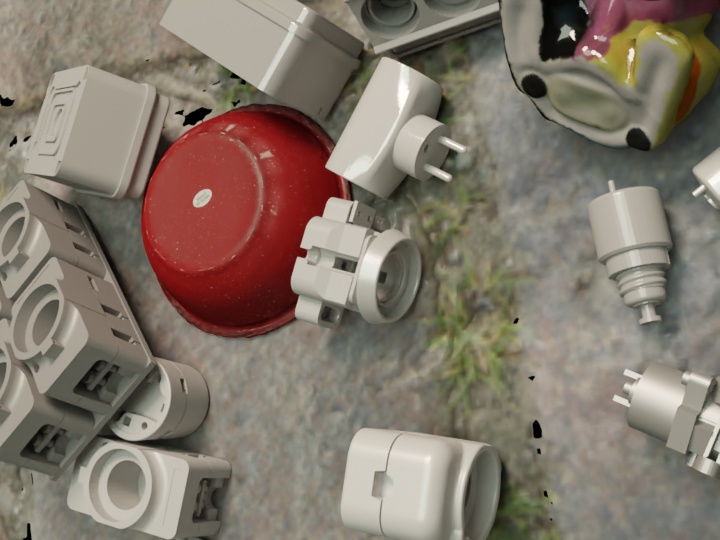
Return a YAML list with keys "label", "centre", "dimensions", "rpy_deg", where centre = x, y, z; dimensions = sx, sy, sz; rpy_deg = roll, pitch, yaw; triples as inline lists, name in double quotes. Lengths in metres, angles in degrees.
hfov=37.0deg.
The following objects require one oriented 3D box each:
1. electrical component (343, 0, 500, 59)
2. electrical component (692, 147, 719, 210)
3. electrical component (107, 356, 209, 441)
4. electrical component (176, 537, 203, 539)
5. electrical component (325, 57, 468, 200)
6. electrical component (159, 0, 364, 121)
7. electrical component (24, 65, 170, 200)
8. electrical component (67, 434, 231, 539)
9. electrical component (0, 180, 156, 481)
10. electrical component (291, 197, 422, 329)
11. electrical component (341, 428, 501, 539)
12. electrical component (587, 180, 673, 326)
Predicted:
- label: "electrical component"
  centre: [0.057, -0.184, 0.647]
  dimensions: [0.121, 0.078, 0.063]
  rpy_deg: [-15, 45, 24]
- label: "electrical component"
  centre: [0.211, -0.058, 0.560]
  dimensions: [0.078, 0.040, 0.040]
  rpy_deg: [-41, 65, 14]
- label: "electrical component"
  centre: [-0.133, 0.085, 0.707]
  dimensions: [0.055, 0.047, 0.055]
  rpy_deg: [-5, 78, 26]
- label: "electrical component"
  centre: [-0.121, 0.192, 0.671]
  dimensions: [0.048, 0.062, 0.048]
  rpy_deg: [-5, 78, 26]
- label: "electrical component"
  centre: [0.029, -0.079, 0.657]
  dimensions: [0.079, 0.043, 0.077]
  rpy_deg: [30, 95, 28]
- label: "electrical component"
  centre: [-0.063, -0.153, 0.699]
  dimensions: [0.113, 0.078, 0.057]
  rpy_deg: [36, 100, 28]
- label: "electrical component"
  centre: [-0.181, -0.092, 0.734]
  dimensions: [0.113, 0.057, 0.078]
  rpy_deg: [12, 86, 61]
- label: "electrical component"
  centre: [-0.139, 0.139, 0.695]
  dimensions: [0.089, 0.056, 0.050]
  rpy_deg: [8, 84, 28]
- label: "electrical component"
  centre: [-0.220, 0.033, 0.722]
  dimensions: [0.105, 0.060, 0.186]
  rpy_deg: [-49, 45, 11]
- label: "electrical component"
  centre: [0.000, 0.000, 0.649]
  dimensions: [0.057, 0.058, 0.078]
  rpy_deg: [15, 87, 32]
- label: "electrical component"
  centre: [0.039, 0.118, 0.584]
  dimensions: [0.059, 0.095, 0.053]
  rpy_deg: [5, 83, 28]
- label: "electrical component"
  centre: [0.149, -0.009, 0.583]
  dimensions: [0.040, 0.040, 0.078]
  rpy_deg: [-16, 74, 24]
